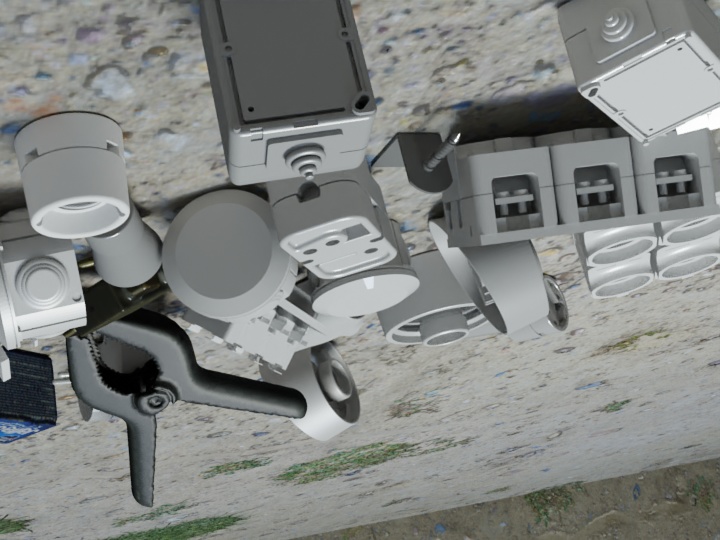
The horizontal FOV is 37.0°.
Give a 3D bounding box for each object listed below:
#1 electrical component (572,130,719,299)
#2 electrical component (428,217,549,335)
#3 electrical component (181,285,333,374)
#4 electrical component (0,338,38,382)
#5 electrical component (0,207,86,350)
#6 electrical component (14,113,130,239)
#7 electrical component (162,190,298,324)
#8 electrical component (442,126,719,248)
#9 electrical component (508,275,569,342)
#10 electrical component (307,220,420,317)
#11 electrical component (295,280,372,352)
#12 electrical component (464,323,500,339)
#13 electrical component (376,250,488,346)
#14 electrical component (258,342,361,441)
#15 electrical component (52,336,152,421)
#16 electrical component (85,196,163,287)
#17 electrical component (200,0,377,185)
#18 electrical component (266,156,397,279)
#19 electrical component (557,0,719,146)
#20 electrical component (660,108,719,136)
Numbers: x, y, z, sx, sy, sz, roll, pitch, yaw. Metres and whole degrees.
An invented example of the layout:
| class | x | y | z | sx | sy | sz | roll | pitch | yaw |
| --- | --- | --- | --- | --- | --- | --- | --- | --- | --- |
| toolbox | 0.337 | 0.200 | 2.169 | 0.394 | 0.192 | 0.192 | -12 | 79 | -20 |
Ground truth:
| class | x | y | z | sx | sy | sz | roll | pitch | yaw |
| --- | --- | --- | --- | --- | --- | --- | --- | --- | --- |
| electrical component | 0.220 | -0.035 | 0.828 | 0.105 | 0.060 | 0.186 | -17 | 161 | 9 |
| electrical component | 0.097 | -0.001 | 0.792 | 0.064 | 0.099 | 0.099 | -20 | 161 | 0 |
| electrical component | -0.078 | 0.031 | 0.787 | 0.079 | 0.063 | 0.121 | 24 | 173 | 21 |
| electrical component | -0.230 | 0.024 | 0.674 | 0.064 | 0.081 | 0.042 | -30 | 170 | -26 |
| electrical component | -0.192 | 0.003 | 0.623 | 0.051 | 0.080 | 0.080 | -13 | 162 | -20 |
| electrical component | -0.148 | -0.047 | 0.558 | 0.055 | 0.047 | 0.055 | -12 | 161 | -4 |
| electrical component | -0.080 | -0.006 | 0.676 | 0.080 | 0.080 | 0.051 | -15 | 166 | 4 |
| electrical component | 0.133 | -0.054 | 0.678 | 0.150 | 0.061 | 0.089 | -8 | -179 | -8 |
| electrical component | 0.162 | 0.038 | 1.008 | 0.047 | 0.055 | 0.055 | -22 | 160 | 33 |
| electrical component | 0.000 | 0.000 | 0.791 | 0.080 | 0.051 | 0.080 | -12 | 161 | -4 |
| electrical component | -0.023 | 0.036 | 0.888 | 0.077 | 0.043 | 0.079 | -28 | 157 | 36 |
| electrical component | 0.087 | 0.043 | 0.986 | 0.081 | 0.043 | 0.043 | -8 | 161 | -15 |
| electrical component | 0.065 | 0.030 | 0.907 | 0.108 | 0.060 | 0.108 | -12 | 161 | -4 |
| electrical component | -0.045 | 0.113 | 1.019 | 0.064 | 0.099 | 0.099 | -27 | 158 | 18 |
| electrical component | -0.215 | 0.086 | 0.887 | 0.074 | 0.052 | 0.138 | -2 | 157 | -30 |
| electrical component | -0.146 | -0.022 | 0.644 | 0.044 | 0.044 | 0.065 | -13 | 156 | -3 |
| electrical component | -0.032 | -0.079 | 0.470 | 0.062 | 0.096 | 0.061 | -9 | 161 | -11 |
| electrical component | -0.018 | -0.038 | 0.655 | 0.054 | 0.059 | 0.095 | -18 | 161 | 12 |
| electrical component | 0.146 | -0.117 | 0.552 | 0.062 | 0.061 | 0.096 | -26 | 151 | 30 |
| electrical component | 0.186 | -0.104 | 0.617 | 0.055 | 0.066 | 0.048 | -13 | 128 | 23 |
